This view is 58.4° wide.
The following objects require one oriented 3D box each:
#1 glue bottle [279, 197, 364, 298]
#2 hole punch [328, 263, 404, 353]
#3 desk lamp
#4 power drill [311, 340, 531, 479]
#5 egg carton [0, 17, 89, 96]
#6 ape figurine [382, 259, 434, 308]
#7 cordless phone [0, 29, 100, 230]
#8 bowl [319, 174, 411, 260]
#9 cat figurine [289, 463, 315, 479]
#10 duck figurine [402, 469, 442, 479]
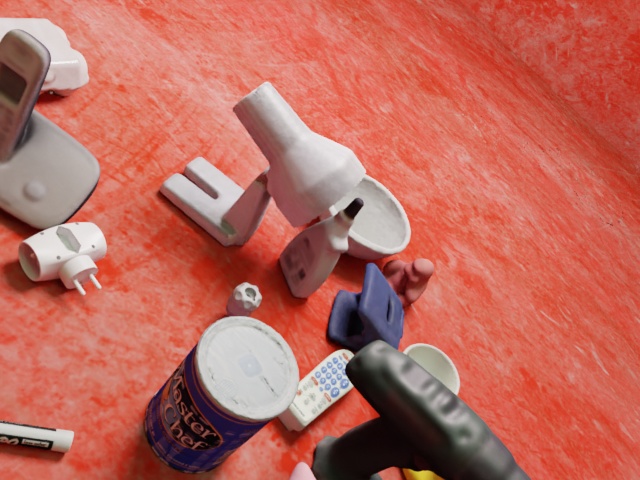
[{"bbox_3d":[0.007,0.003,0.764,0.037,0.173,0.078,3,52,-38],"label":"glue bottle"},{"bbox_3d":[0.078,0.101,0.797,0.101,0.091,0.108,31,40,-13],"label":"hole punch"},{"bbox_3d":[-0.073,-0.085,0.746,0.203,0.213,0.118,39,38,-4],"label":"desk lamp"},{"bbox_3d":[0.091,0.226,0.596,0.229,0.208,0.076,50,39,11],"label":"power drill"},{"bbox_3d":[-0.383,-0.232,0.740,0.107,0.069,0.151,51,39,11],"label":"egg carton"},{"bbox_3d":[0.139,0.059,0.886,0.076,0.092,0.077,17,44,-27],"label":"ape figurine"},{"bbox_3d":[-0.299,-0.113,0.606,0.148,0.184,0.094,35,39,-8],"label":"cordless phone"},{"bbox_3d":[0.058,-0.028,0.915,0.168,0.074,0.167,23,42,-22],"label":"bowl"},{"bbox_3d":[-0.021,0.281,0.524,0.067,0.117,0.128,29,40,-16],"label":"cat figurine"},{"bbox_3d":[0.152,0.268,0.706,0.078,0.086,0.104,-14,64,-46],"label":"duck figurine"}]
